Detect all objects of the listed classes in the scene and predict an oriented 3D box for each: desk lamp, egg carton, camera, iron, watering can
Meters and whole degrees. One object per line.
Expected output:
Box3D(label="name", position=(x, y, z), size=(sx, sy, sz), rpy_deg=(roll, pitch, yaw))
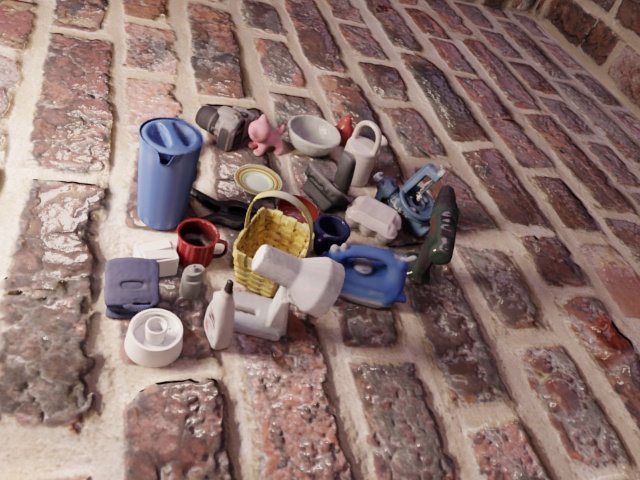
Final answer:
Box3D(label="desk lamp", position=(-0.074, 0.106, 1.155), size=(0.203, 0.213, 0.118), rpy_deg=(14, 41, -9))
Box3D(label="egg carton", position=(0.144, -0.055, 1.538), size=(0.150, 0.069, 0.107), rpy_deg=(28, 41, 6))
Box3D(label="camera", position=(-0.274, -0.344, 1.639), size=(0.136, 0.101, 0.143), rpy_deg=(29, 41, 8))
Box3D(label="iron", position=(0.093, 0.062, 1.334), size=(0.258, 0.141, 0.118), rpy_deg=(13, 41, -11))
Box3D(label="watering can", position=(0.125, -0.261, 1.656), size=(0.101, 0.194, 0.173), rpy_deg=(29, 41, 8))

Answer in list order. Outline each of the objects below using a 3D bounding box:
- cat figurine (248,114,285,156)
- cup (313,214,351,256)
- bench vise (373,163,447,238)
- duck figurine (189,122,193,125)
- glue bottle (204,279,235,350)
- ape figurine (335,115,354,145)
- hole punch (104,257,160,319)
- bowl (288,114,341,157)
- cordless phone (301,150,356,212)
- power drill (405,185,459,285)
Box3D(label="cat figurine", position=(-0.155, -0.304, 1.636), size=(0.128, 0.117, 0.067), rpy_deg=(-12, 51, -33))
Box3D(label="cup", position=(0.013, 0.005, 1.395), size=(0.091, 0.095, 0.118), rpy_deg=(33, 42, 12))
Box3D(label="bench vise", position=(0.238, -0.131, 1.547), size=(0.207, 0.219, 0.121), rpy_deg=(25, 41, 3))
Box3D(label="duck figurine", position=(-0.361, -0.273, 1.535), size=(0.077, 0.086, 0.104), rpy_deg=(12, 42, -11))
Box3D(label="glue bottle", position=(-0.188, 0.134, 1.105), size=(0.037, 0.173, 0.078), rpy_deg=(-9, 49, -31))
Box3D(label="ape figurine", position=(0.078, -0.353, 1.813), size=(0.078, 0.092, 0.076), rpy_deg=(10, 42, -14))
Box3D(label="hole punch", position=(-0.368, 0.095, 1.130), size=(0.109, 0.091, 0.101), rpy_deg=(1, 45, -23))
Box3D(label="bowl", position=(-0.025, -0.302, 1.725), size=(0.167, 0.074, 0.167), rpy_deg=(13, 41, -11))
Box3D(label="cordless phone", position=(0.034, -0.181, 1.537), size=(0.094, 0.185, 0.147), rpy_deg=(-25, 59, -40))
Box3D(label="power drill", position=(0.282, 0.000, 1.434), size=(0.075, 0.208, 0.229), rpy_deg=(17, 41, -5))
